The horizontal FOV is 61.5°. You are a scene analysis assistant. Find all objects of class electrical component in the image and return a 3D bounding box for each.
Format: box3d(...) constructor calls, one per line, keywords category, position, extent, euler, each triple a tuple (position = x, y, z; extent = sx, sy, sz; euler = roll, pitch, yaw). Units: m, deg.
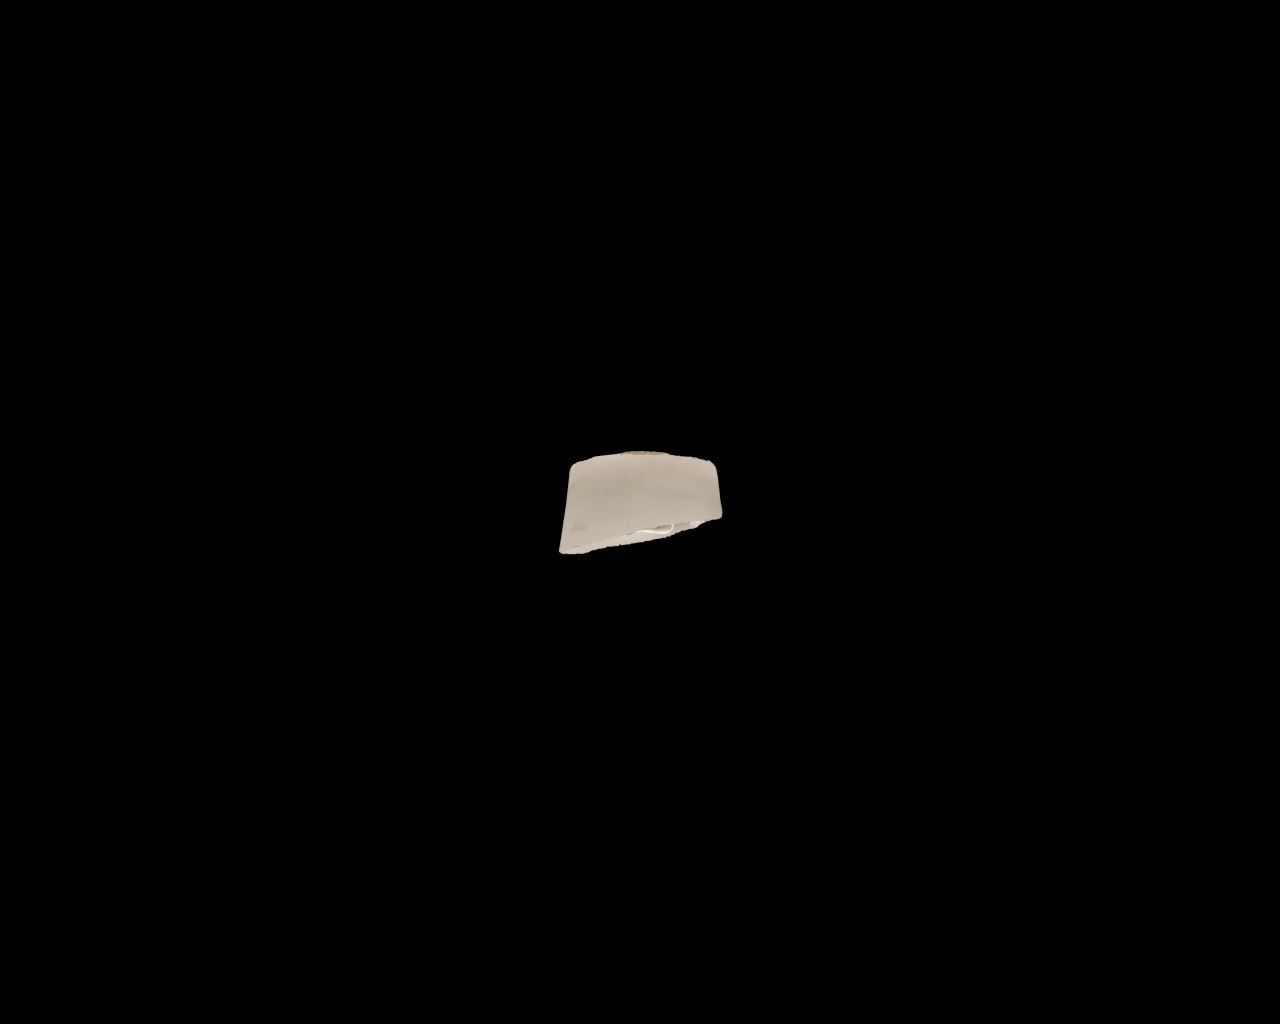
box3d(category="electrical component", position=(0.001, -0.003, 0.650), extent=(0.099, 0.064, 0.099), euler=(0, -10, 0))
